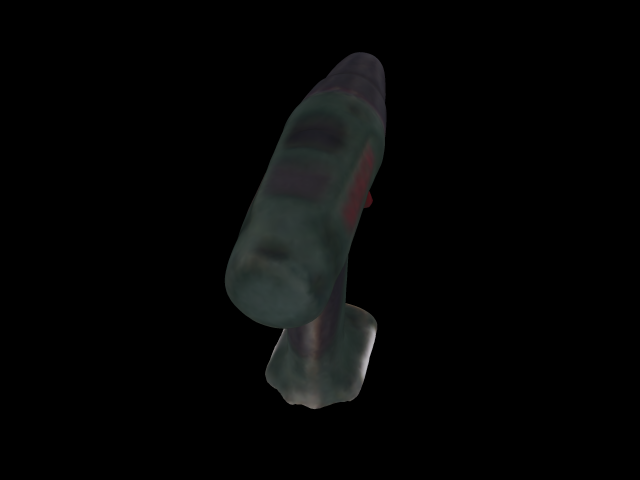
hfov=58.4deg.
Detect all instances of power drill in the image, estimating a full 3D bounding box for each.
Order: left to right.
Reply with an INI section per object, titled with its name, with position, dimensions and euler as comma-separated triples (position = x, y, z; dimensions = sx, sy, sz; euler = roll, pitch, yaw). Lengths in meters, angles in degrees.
[power drill]
position = 0.004, 0.001, 0.400
dimensions = 0.075, 0.208, 0.230
euler = 8, 35, 12
